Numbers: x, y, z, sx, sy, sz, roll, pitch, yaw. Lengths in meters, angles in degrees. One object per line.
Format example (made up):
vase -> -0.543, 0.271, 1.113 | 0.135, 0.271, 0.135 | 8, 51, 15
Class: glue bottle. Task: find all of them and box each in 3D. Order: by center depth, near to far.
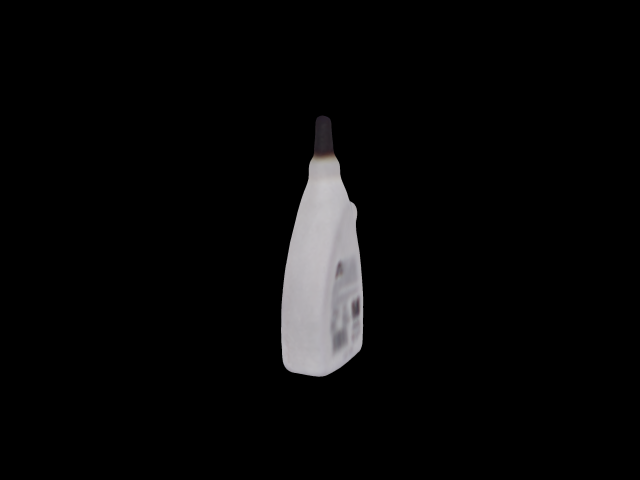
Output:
glue bottle -> 0.004, 0.001, 0.400 | 0.037, 0.173, 0.078 | 3, 7, 26
